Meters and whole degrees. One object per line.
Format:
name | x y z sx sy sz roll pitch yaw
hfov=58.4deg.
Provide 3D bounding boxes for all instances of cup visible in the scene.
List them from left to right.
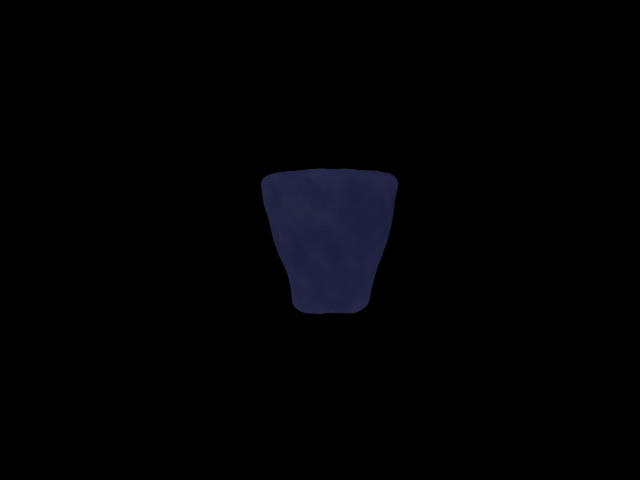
cup | 0.004 0.001 0.400 0.092 0.095 0.117 0 2 -11
